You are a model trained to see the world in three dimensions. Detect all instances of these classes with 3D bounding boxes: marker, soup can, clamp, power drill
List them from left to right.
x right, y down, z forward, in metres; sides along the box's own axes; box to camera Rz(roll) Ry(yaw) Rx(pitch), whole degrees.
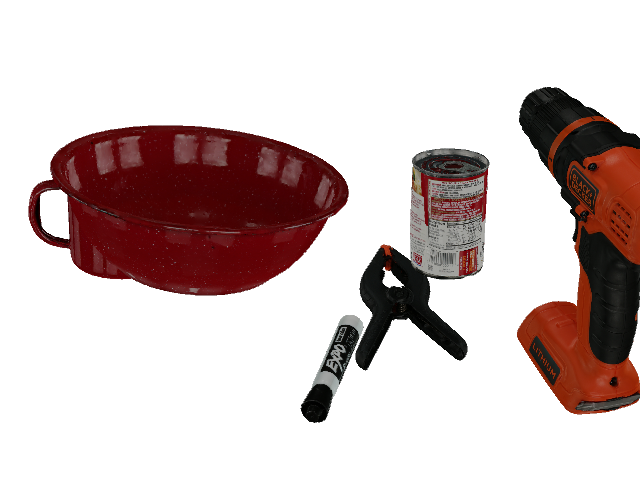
[{"bbox_3d":[0.009,0.090,0.758,0.020,0.020,0.121,0,26,16],"label":"marker"},{"bbox_3d":[0.098,0.074,1.184,0.120,0.171,0.039,5,-43,-5],"label":"clamp"},{"bbox_3d":[0.115,-0.024,0.959,0.068,0.102,0.068,-1,24,0],"label":"soup can"},{"bbox_3d":[0.176,0.007,0.721,0.057,0.188,0.184,-9,34,-11],"label":"power drill"}]

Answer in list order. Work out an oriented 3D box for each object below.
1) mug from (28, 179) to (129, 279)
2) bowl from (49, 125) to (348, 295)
[{"bbox_3d":[-0.165,-0.021,0.824,0.117,0.081,0.093,-3,25,-15],"label":"mug"},{"bbox_3d":[-0.068,-0.013,0.590,0.162,0.055,0.162,7,22,-3],"label":"bowl"}]
